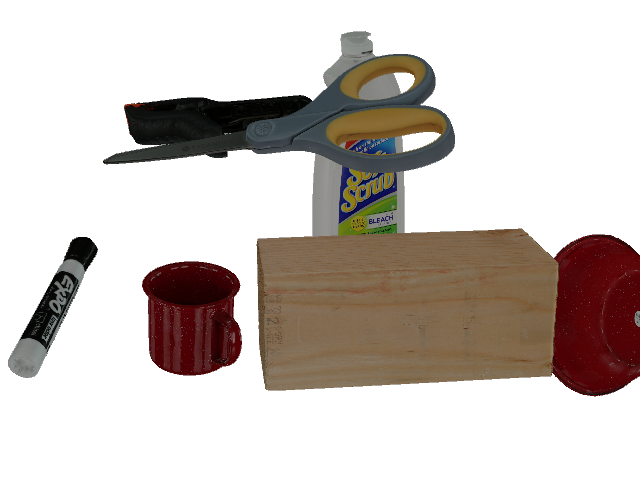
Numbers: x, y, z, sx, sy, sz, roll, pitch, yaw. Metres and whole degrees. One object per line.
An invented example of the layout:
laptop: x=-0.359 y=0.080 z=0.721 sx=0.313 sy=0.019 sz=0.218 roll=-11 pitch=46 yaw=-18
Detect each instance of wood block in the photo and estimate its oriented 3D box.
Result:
wood block: x=0.058 y=0.049 z=0.784 sx=0.206 sy=0.090 sz=0.091 roll=-2 pitch=16 yaw=-6

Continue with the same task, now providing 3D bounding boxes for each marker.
marker: x=-0.167 y=0.038 z=0.675 sx=0.020 sy=0.020 sz=0.121 roll=0 pitch=38 yaw=11

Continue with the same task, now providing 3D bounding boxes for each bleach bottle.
bleach bottle: x=0.033 y=-0.082 z=1.075 sx=0.102 sy=0.251 sz=0.068 roll=-10 pitch=23 yaw=-17

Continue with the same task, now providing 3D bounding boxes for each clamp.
clamp: x=-0.091 y=-0.100 z=0.879 sx=0.120 sy=0.039 sz=0.172 roll=-16 pitch=22 yaw=-40

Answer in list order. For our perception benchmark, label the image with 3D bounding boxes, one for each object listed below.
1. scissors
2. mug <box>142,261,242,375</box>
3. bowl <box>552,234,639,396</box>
scissors: x=-0.019 y=-0.073 z=0.616 sx=0.202 sy=0.096 sz=0.016 roll=4 pitch=-40 yaw=19
mug: x=-0.117 y=0.081 z=1.026 sx=0.117 sy=0.081 sz=0.093 roll=25 pitch=33 yaw=37
bowl: x=0.289 y=0.074 z=1.039 sx=0.161 sy=0.162 sz=0.055 roll=0 pitch=0 yaw=-28
